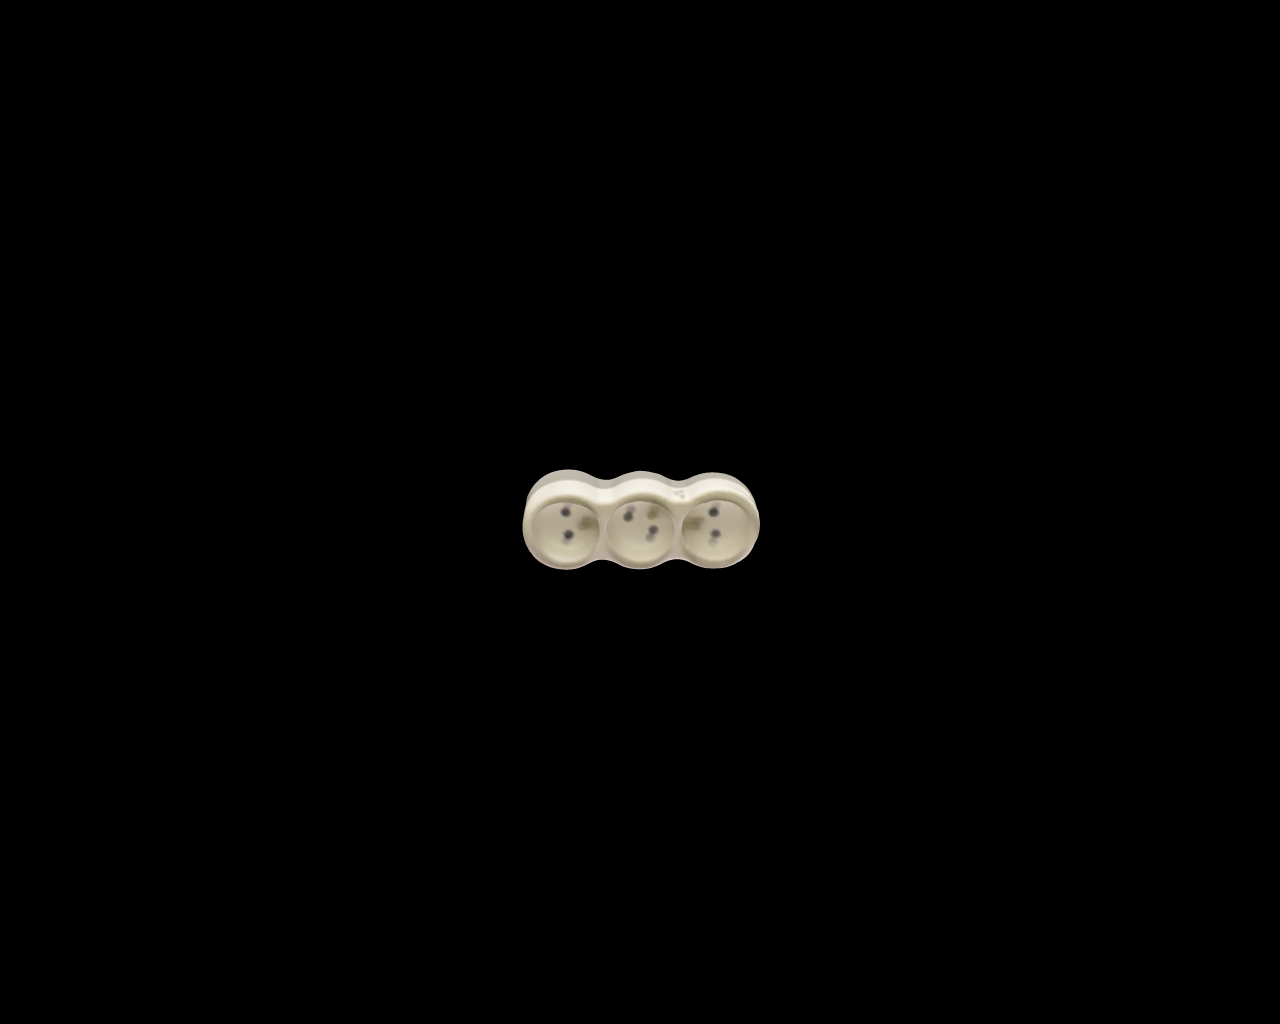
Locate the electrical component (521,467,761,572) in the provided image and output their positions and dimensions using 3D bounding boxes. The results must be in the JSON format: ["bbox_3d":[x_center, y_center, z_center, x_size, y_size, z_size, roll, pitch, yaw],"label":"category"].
[{"bbox_3d":[0.001,-0.003,0.650,0.138,0.052,0.074,0,24,0],"label":"electrical component"}]
